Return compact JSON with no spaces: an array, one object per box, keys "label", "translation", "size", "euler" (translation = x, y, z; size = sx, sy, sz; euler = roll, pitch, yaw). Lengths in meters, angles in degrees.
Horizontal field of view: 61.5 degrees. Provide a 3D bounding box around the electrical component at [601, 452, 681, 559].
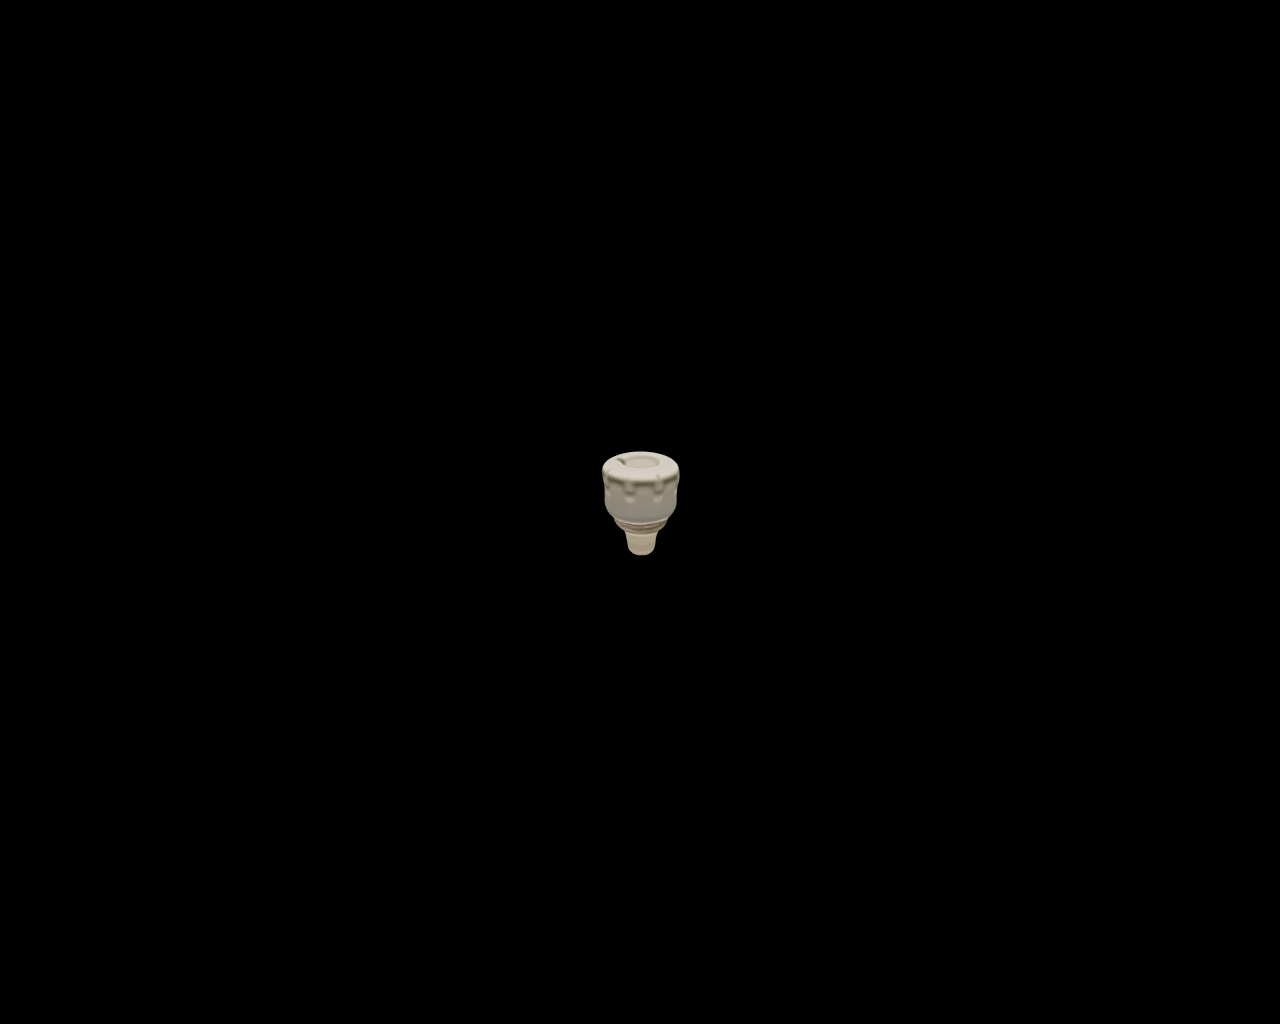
[{"label":"electrical component","translation":[0.001,-0.003,0.650],"size":[0.048,0.062,0.048],"euler":[0,23,0]}]
